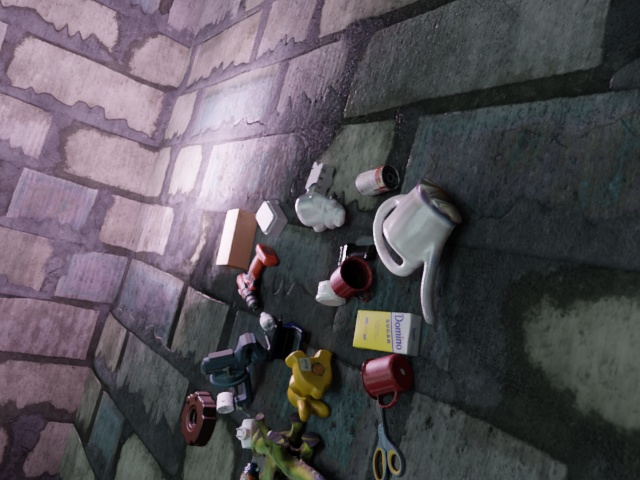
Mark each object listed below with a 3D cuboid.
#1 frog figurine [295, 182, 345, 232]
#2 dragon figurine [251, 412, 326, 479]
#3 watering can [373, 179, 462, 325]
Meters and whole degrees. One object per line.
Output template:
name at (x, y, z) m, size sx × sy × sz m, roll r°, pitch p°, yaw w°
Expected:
frog figurine at (0.005, -0.076, 1.503) m, size 0.162 × 0.123 × 0.134 m, roll 51°, pitch 149°, yaw 41°
dragon figurine at (-0.089, 0.606, 1.342) m, size 0.415 × 0.122 × 0.239 m, roll 36°, pitch 121°, yaw 55°
watering can at (0.233, 0.002, 1.165) m, size 0.221 × 0.103 × 0.355 m, roll -51°, pitch 39°, yaw 23°
